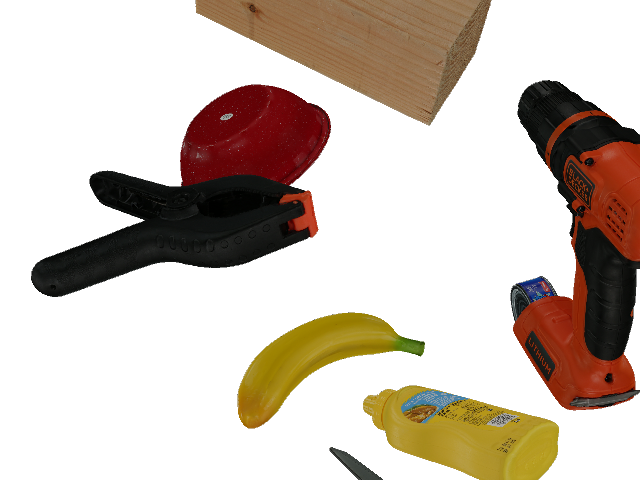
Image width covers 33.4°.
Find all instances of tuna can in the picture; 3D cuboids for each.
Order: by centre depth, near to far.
[{"bbox_3d":[0.247,0.086,1.211,0.033,0.086,0.086,-15,2,-7],"label":"tuna can"}]

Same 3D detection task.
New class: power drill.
[{"bbox_3d":[0.173,0.004,0.715,0.057,0.188,0.184,-8,35,-10],"label":"power drill"}]

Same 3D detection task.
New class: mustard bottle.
[{"bbox_3d":[0.120,0.178,1.009,0.192,0.058,0.096,12,19,39],"label":"mustard bottle"}]

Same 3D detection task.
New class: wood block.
[{"bbox_3d":[0.016,-0.185,0.803,0.206,0.090,0.091,28,-29,11],"label":"wood block"}]

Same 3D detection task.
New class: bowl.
[{"bbox_3d":[-0.074,-0.098,1.006,0.162,0.055,0.162,-21,35,16],"label":"bowl"}]

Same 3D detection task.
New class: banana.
[{"bbox_3d":[-0.004,0.091,0.827,0.070,0.037,0.197,20,27,40],"label":"banana"}]

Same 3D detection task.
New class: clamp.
[{"bbox_3d":[-0.091,-0.005,0.653,0.172,0.039,0.120,-1,41,22],"label":"clamp"}]

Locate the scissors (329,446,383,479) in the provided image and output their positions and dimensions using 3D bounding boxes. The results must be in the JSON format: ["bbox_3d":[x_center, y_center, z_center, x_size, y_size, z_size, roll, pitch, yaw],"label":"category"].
[{"bbox_3d":[0.086,0.152,0.528,0.096,0.016,0.202,-2,23,-23],"label":"scissors"}]
